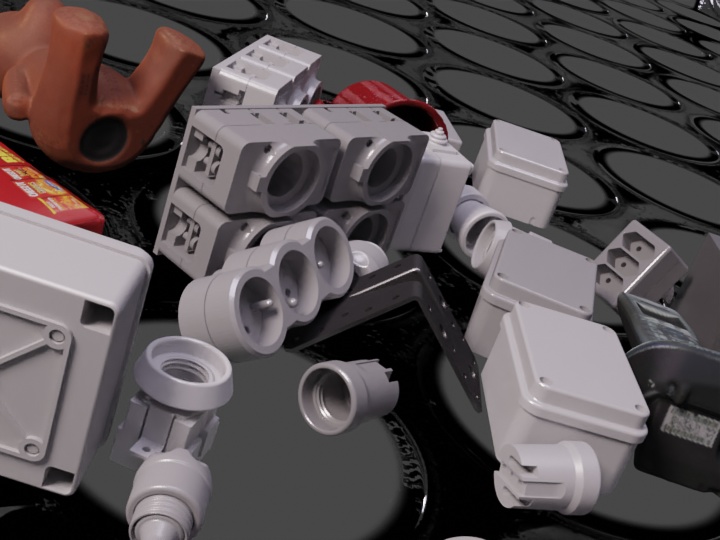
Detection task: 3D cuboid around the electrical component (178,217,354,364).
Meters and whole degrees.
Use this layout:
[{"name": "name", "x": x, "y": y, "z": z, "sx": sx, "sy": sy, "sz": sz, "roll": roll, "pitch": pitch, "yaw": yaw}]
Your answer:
[{"name": "electrical component", "x": -0.067, "y": 0.014, "z": 0.649, "sx": 0.074, "sy": 0.052, "sz": 0.138, "roll": -12, "pitch": 15, "yaw": 31}]

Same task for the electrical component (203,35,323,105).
[{"name": "electrical component", "x": -0.081, "y": -0.131, "z": 0.895, "sx": 0.062, "sy": 0.089, "sz": 0.150, "roll": 21, "pitch": 24, "yaw": 3}]

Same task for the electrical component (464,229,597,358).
[{"name": "electrical component", "x": 0.124, "y": 0.023, "z": 0.767, "sx": 0.078, "sy": 0.057, "sz": 0.113, "roll": 22, "pitch": 24, "yaw": 5}]

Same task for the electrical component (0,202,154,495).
[{"name": "electrical component", "x": -0.159, "y": 0.031, "z": 0.476, "sx": 0.109, "sy": 0.108, "sz": 0.056, "roll": 19, "pitch": 27, "yaw": -3}]

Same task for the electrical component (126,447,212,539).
[{"name": "electrical component", "x": -0.084, "y": 0.106, "z": 0.464, "sx": 0.035, "sy": 0.035, "sz": 0.061, "roll": 17, "pitch": 26, "yaw": -6}]

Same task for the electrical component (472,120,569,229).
[{"name": "electrical component", "x": 0.153, "y": -0.095, "z": 1.035, "sx": 0.078, "sy": 0.057, "sz": 0.113, "roll": 18, "pitch": 24, "yaw": -3}]

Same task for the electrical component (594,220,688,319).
[{"name": "electrical component", "x": 0.230, "y": 0.011, "z": 0.873, "sx": 0.077, "sy": 0.065, "sz": 0.047, "roll": 38, "pitch": 8, "yaw": -42}]

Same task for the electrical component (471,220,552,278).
[{"name": "electrical component", "x": 0.122, "y": -0.010, "z": 0.850, "sx": 0.055, "sy": 0.048, "sz": 0.066, "roll": 23, "pitch": 24, "yaw": -12}]

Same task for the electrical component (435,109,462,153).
[{"name": "electrical component", "x": 0.048, "y": -0.125, "z": 1.031, "sx": 0.076, "sy": 0.047, "sz": 0.083, "roll": 12, "pitch": 26, "yaw": -16}]

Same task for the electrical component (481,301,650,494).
[{"name": "electrical component", "x": 0.123, "y": 0.075, "z": 0.659, "sx": 0.078, "sy": 0.057, "sz": 0.113, "roll": 17, "pitch": 24, "yaw": -7}]

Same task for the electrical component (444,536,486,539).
[{"name": "electrical component", "x": 0.044, "y": 0.146, "z": 0.455, "sx": 0.055, "sy": 0.055, "sz": 0.047, "roll": 21, "pitch": 21, "yaw": 3}]

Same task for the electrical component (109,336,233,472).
[{"name": "electrical component", "x": -0.089, "y": 0.066, "z": 0.518, "sx": 0.048, "sy": 0.055, "sz": 0.066, "roll": 23, "pitch": 24, "yaw": 7}]

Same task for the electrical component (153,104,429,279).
[{"name": "electrical component", "x": -0.039, "y": -0.053, "z": 0.744, "sx": 0.060, "sy": 0.105, "sz": 0.186, "roll": 36, "pitch": 29, "yaw": 31}]

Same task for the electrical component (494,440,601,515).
[{"name": "electrical component", "x": 0.101, "y": 0.113, "z": 0.586, "sx": 0.046, "sy": 0.040, "sz": 0.040, "roll": 5, "pitch": 28, "yaw": -19}]

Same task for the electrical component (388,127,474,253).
[{"name": "electrical component", "x": 0.040, "y": -0.069, "z": 0.848, "sx": 0.061, "sy": 0.096, "sz": 0.061, "roll": 4, "pitch": 28, "yaw": -30}]

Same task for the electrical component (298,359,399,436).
[{"name": "electrical component", "x": -0.005, "y": 0.069, "z": 0.598, "sx": 0.040, "sy": 0.040, "sz": 0.046, "roll": 35, "pitch": 22, "yaw": 29}]

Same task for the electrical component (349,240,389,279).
[{"name": "electrical component", "x": 0.000, "y": 0.000, "z": 0.739, "sx": 0.043, "sy": 0.043, "sz": 0.062, "roll": 24, "pitch": 23, "yaw": 10}]

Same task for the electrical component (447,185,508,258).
[{"name": "electrical component", "x": 0.091, "y": -0.041, "z": 0.892, "sx": 0.045, "sy": 0.045, "sz": 0.055, "roll": 5, "pitch": 28, "yaw": -29}]
